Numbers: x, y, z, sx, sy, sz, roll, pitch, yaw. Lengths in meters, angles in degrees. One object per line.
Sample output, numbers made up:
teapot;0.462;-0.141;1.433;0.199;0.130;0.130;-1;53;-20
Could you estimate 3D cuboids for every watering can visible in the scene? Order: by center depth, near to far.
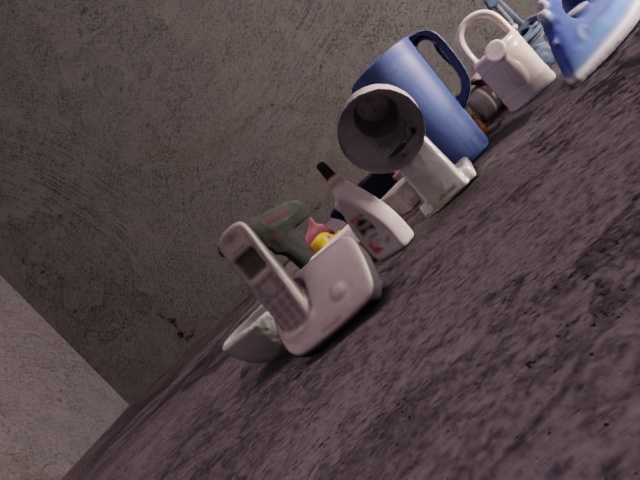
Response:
watering can;0.336;-0.342;1.060;0.101;0.194;0.173;-43;4;3

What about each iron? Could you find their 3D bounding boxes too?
iron;0.391;-0.343;0.880;0.259;0.141;0.118;-46;5;-38

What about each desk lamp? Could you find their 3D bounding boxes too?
desk lamp;0.124;-0.140;0.856;0.118;0.213;0.203;-42;4;18

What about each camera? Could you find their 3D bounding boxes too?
camera;0.361;-0.317;1.257;0.137;0.101;0.143;-43;4;-4

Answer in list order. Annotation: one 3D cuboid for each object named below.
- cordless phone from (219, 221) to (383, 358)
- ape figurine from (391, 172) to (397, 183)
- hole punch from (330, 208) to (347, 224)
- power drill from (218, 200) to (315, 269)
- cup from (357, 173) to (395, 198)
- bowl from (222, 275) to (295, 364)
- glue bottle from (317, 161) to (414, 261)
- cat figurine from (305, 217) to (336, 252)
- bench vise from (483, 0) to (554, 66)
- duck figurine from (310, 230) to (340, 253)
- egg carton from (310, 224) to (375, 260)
cordless phone;-0.027;0.034;0.686;0.147;0.185;0.094;-42;4;18
ape figurine;0.171;-0.147;1.426;0.078;0.092;0.076;-42;4;10
hole punch;0.094;-0.076;1.451;0.108;0.091;0.101;-40;5;40
power drill;-0.084;0.023;1.280;0.230;0.208;0.075;-45;4;-30
cup;0.143;-0.118;1.369;0.092;0.095;0.118;-43;4;-1
bowl;-0.061;0.128;0.851;0.167;0.075;0.167;-43;3;4
glue bottle;0.056;-0.048;0.841;0.037;0.173;0.078;-46;5;-37
cat figurine;0.011;0.004;1.185;0.067;0.118;0.128;-43;4;-5
bench vise;0.436;-0.473;1.306;0.121;0.220;0.207;-43;4;6
duck figurine;0.018;0.028;1.072;0.104;0.086;0.077;-43;4;0
egg carton;0.043;0.026;0.950;0.150;0.069;0.107;-43;3;-2
